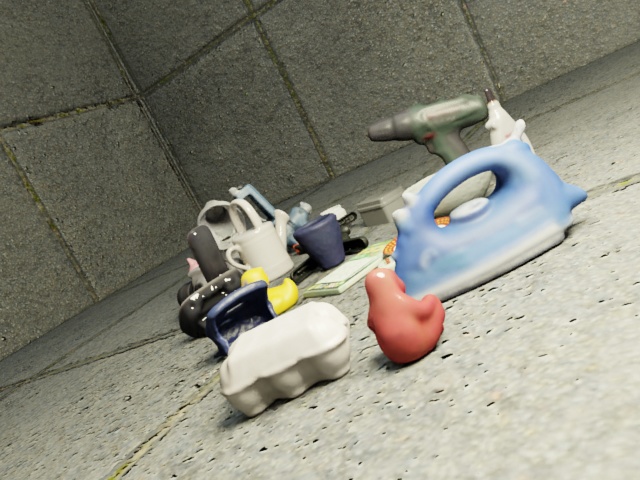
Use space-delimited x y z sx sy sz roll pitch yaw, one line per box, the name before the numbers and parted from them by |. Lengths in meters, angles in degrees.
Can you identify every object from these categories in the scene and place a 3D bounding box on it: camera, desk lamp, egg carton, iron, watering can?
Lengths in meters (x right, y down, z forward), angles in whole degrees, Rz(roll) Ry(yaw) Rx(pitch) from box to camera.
camera | -0.252 0.101 1.294 0.136 0.101 0.143 -21 11 34
desk lamp | -0.242 -0.006 1.515 0.118 0.213 0.203 -28 9 -8
egg carton | -0.036 0.126 0.626 0.150 0.069 0.107 -26 9 5
iron | 0.172 -0.030 0.681 0.258 0.141 0.118 -28 9 -8
watering can | -0.141 -0.007 1.287 0.100 0.194 0.173 -20 11 35

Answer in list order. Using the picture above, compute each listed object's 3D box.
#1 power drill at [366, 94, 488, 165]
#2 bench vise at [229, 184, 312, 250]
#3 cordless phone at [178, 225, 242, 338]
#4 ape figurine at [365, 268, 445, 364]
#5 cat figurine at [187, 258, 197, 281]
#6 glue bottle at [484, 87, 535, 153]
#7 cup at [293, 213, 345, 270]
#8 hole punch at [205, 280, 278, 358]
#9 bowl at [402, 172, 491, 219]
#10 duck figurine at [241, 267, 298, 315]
power drill | 0.233 -0.176 1.126 0.229 0.208 0.075 -25 9 11
bench vise | -0.128 -0.056 1.447 0.121 0.220 0.208 -17 14 47
cordless phone | -0.223 0.076 1.081 0.094 0.185 0.148 -17 13 45
ape figurine | 0.075 0.068 0.562 0.077 0.092 0.076 -19 12 39
cat figurine | -0.283 0.090 1.396 0.067 0.118 0.127 -28 9 -8
glue bottle | 0.348 -0.208 1.087 0.078 0.173 0.037 -31 10 -23
cup | 0.010 0.004 1.109 0.091 0.095 0.118 -24 10 19
hole punch | -0.121 0.117 0.855 0.109 0.091 0.101 -31 10 -26
bowl | 0.235 -0.083 1.021 0.167 0.075 0.167 -26 9 5
duck figurine | -0.095 0.086 0.972 0.104 0.086 0.077 -28 9 -5
